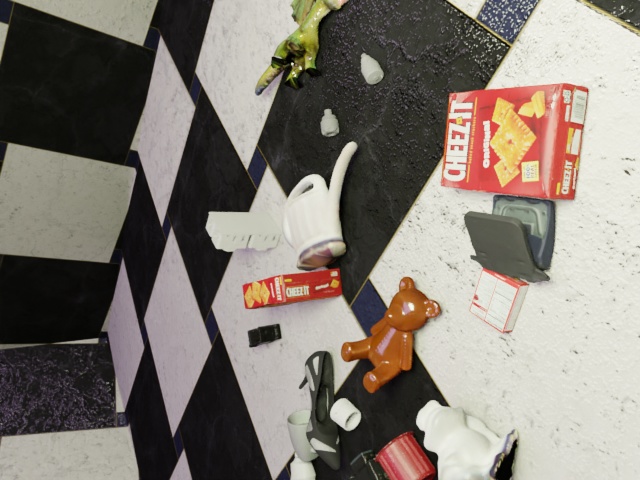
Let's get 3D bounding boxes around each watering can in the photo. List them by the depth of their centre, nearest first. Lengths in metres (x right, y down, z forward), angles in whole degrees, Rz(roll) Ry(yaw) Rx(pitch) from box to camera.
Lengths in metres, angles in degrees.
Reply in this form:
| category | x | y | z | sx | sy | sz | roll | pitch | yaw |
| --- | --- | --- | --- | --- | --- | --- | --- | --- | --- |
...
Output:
| category | x | y | z | sx | sy | sz | roll | pitch | yaw |
| --- | --- | --- | --- | --- | --- | --- | --- | --- | --- |
| watering can | 0.004 | -0.061 | 1.212 | 0.342 | 0.104 | 0.228 | -40 | 58 | 48 |

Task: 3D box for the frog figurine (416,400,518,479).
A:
| category | x | y | z | sx | sy | sz | roll | pitch | yaw |
| --- | --- | --- | --- | --- | --- | --- | --- | --- | --- |
| frog figurine | 0.226 | 0.340 | 0.835 | 0.160 | 0.140 | 0.120 | 8 | 127 | 37 |

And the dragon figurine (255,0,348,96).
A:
| category | x | y | z | sx | sy | sz | roll | pitch | yaw |
| --- | --- | --- | --- | --- | --- | --- | --- | --- | --- |
| dragon figurine | -0.060 | -0.542 | 1.356 | 0.408 | 0.121 | 0.246 | -6 | 67 | 54 |
